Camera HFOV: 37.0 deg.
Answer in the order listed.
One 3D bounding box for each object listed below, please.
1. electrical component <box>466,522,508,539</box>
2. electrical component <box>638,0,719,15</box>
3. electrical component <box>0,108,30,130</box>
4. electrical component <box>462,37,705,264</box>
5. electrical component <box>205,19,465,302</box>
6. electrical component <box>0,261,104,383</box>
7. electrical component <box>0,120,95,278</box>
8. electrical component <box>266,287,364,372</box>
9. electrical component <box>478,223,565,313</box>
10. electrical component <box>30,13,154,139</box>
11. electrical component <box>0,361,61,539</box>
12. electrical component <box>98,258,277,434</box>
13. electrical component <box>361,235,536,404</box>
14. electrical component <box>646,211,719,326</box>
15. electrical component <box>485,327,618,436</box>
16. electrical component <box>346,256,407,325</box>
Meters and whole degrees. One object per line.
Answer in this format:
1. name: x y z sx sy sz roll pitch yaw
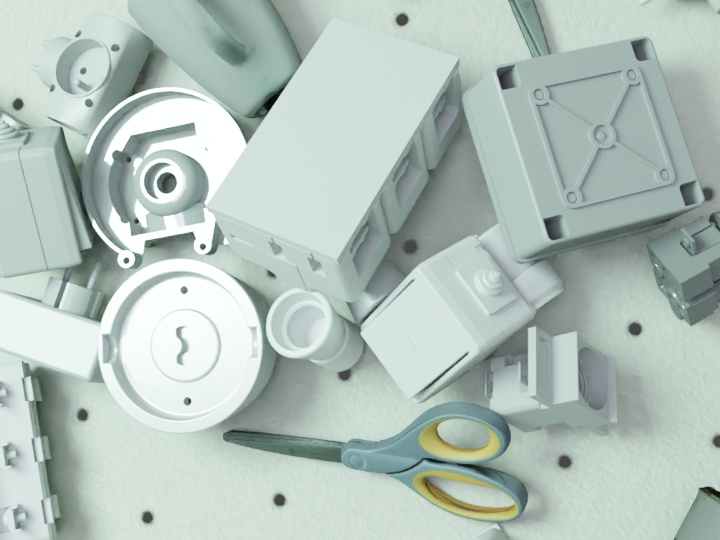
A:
1. electrical component: 0.029 0.249 0.649 0.186 0.060 0.105 -32 81 8
2. electrical component: 0.199 -0.189 0.649 0.079 0.043 0.077 -29 81 9
3. electrical component: -0.272 -0.092 0.737 0.078 0.058 0.057 32 91 12
4. electrical component: 0.129 -0.070 0.629 0.109 0.056 0.108 -14 83 -17
5. electrical component: -0.010 -0.066 0.647 0.089 0.061 0.150 22 67 21
6. electrical component: -0.195 0.027 0.718 0.083 0.047 0.075 17 85 13
7. electrical component: -0.211 -0.052 0.698 0.061 0.061 0.096 -10 113 -6
8. electrical component: -0.024 0.040 0.671 0.044 0.065 0.044 -8 70 21
9. electrical component: 0.093 0.002 0.659 0.045 0.045 0.055 -37 80 8
10. electrical component: -0.190 -0.135 0.728 0.079 0.044 0.077 23 87 22
11. electrical component: -0.240 0.124 0.712 0.063 0.079 0.121 -10 84 -11
12. electrical component: -0.105 0.048 0.690 0.108 0.060 0.108 -1 86 12
13. electrical component: 0.051 0.029 0.634 0.061 0.061 0.096 54 142 10
14. electrical component: 0.205 -0.005 0.631 0.055 0.066 0.048 -30 46 1
15. electrical component: 0.113 0.069 0.637 0.064 0.081 0.042 -18 55 37
16. electrical component: 0.000 0.000 0.679 0.045 0.045 0.055 -39 79 7
